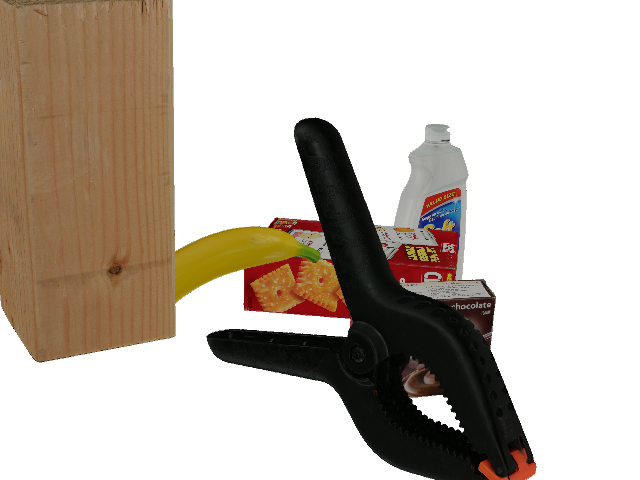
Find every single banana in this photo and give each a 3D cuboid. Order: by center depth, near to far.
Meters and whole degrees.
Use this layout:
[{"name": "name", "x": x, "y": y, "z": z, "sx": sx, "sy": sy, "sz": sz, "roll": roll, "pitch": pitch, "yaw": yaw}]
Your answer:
[{"name": "banana", "x": -0.101, "y": 0.031, "z": 0.926, "sx": 0.198, "sy": 0.069, "sz": 0.037, "roll": -21, "pitch": 31, "yaw": 11}]

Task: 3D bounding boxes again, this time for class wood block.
[{"name": "wood block", "x": -0.142, "y": -0.045, "z": 0.632, "sx": 0.090, "sy": 0.206, "sz": 0.090, "roll": -9, "pitch": 24, "yaw": -27}]

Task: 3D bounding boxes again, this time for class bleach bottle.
[{"name": "bleach bottle", "x": 0.132, "y": -0.019, "z": 1.337, "sx": 0.102, "sy": 0.251, "sz": 0.068, "roll": -3, "pitch": 17, "yaw": -17}]

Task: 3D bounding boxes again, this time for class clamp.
[{"name": "clamp", "x": 0.030, "y": 0.045, "z": 0.556, "sx": 0.210, "sy": 0.165, "sz": 0.036, "roll": 36, "pitch": 32, "yaw": 31}]

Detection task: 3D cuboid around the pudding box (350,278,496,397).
[{"name": "pudding box", "x": 0.079, "y": 0.079, "z": 0.856, "sx": 0.113, "sy": 0.090, "sz": 0.039, "roll": -4, "pitch": 28, "yaw": -10}]

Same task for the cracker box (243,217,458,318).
[{"name": "cracker box", "x": 0.038, "y": 0.032, "z": 1.144, "sx": 0.214, "sy": 0.072, "sz": 0.164, "roll": 5, "pitch": 15, "yaw": 8}]
